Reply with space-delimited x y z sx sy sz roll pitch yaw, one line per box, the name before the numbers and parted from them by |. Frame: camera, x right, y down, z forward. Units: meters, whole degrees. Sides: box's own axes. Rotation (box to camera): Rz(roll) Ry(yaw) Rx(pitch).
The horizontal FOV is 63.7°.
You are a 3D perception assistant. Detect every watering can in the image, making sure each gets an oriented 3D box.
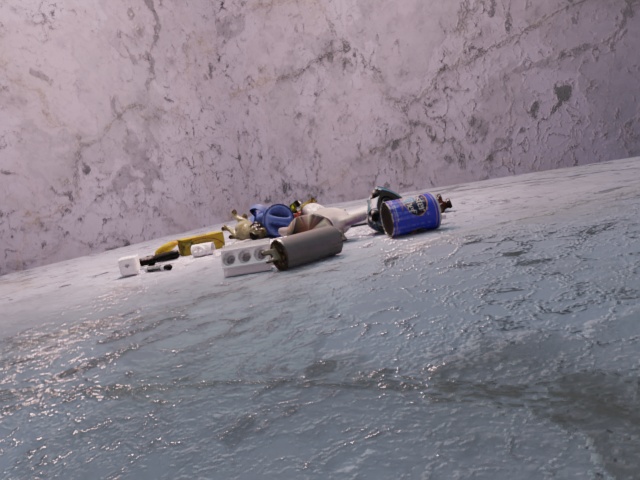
watering can | -0.028 -0.034 1.579 0.345 0.104 0.226 -12 5 29

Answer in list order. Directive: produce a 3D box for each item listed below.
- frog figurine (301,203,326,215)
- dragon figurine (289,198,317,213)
frog figurine | 0.006 -0.106 2.099 0.159 0.124 0.136 -22 -15 2
dragon figurine | -0.136 -0.100 2.507 0.411 0.123 0.240 -10 -12 -14
